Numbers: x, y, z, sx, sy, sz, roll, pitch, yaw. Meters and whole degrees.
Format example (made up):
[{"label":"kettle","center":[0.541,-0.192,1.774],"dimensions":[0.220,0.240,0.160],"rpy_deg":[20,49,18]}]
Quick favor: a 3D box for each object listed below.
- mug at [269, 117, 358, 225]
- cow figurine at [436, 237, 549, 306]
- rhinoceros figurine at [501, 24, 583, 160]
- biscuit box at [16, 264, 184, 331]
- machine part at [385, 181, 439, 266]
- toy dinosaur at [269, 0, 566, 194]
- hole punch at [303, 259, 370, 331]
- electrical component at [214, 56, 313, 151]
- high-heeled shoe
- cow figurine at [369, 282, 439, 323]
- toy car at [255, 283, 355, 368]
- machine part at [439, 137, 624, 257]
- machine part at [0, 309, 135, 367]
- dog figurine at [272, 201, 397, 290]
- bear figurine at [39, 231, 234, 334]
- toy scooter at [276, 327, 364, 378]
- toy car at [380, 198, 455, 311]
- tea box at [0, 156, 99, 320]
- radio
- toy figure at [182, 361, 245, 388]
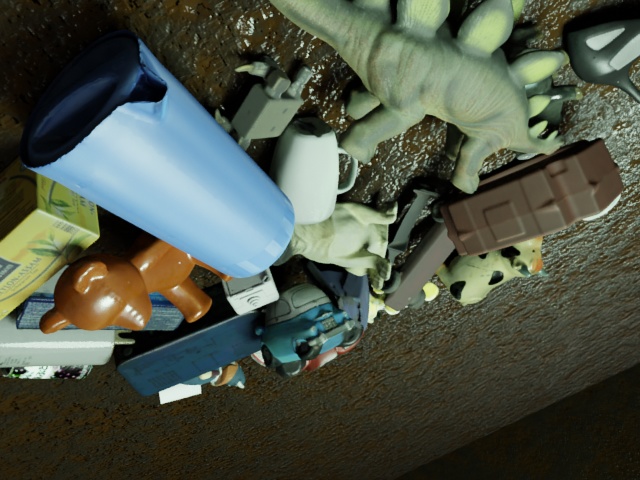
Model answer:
[{"label":"mug","center":[-0.006,-0.083,0.614],"dimensions":[0.109,0.081,0.107],"rpy_deg":[-7,132,-17]},{"label":"cow figurine","center":[0.299,0.043,0.925],"dimensions":[0.085,0.127,0.195],"rpy_deg":[5,139,-40]},{"label":"rhinoceros figurine","center":[0.252,-0.169,0.659],"dimensions":[0.112,0.073,0.190],"rpy_deg":[-34,144,11]},{"label":"biscuit box","center":[-0.269,0.075,0.681],"dimensions":[0.202,0.059,0.062],"rpy_deg":[10,132,-39]},{"label":"machine part","center":[0.127,-0.025,0.787],"dimensions":[0.084,0.039,0.138],"rpy_deg":[-52,169,-55]},{"label":"toy dinosaur","center":[0.098,-0.171,0.526],"dimensions":[0.471,0.105,0.198],"rpy_deg":[13,135,-28]},{"label":"hole punch","center":[0.043,0.076,0.832],"dimensions":[0.092,0.116,0.142],"rpy_deg":[-27,147,-11]},{"label":"electrical component","center":[-0.061,-0.138,0.541],"dimensions":[0.078,0.045,0.102],"rpy_deg":[-29,162,-50]},{"label":"high-heeled shoe","center":[0.408,-0.280,0.637],"dimensions":[0.145,0.086,0.248],"rpy_deg":[36,98,-19]},{"label":"cow figurine","center":[0.118,0.097,0.940],"dimensions":[0.167,0.068,0.098],"rpy_deg":[-21,171,-3]},{"label":"toy car","center":[-0.029,0.113,0.752],"dimensions":[0.109,0.103,0.161],"rpy_deg":[-20,174,-32]},{"label":"machine part","center":[0.281,-0.059,0.724],"dimensions":[0.201,0.087,0.201],"rpy_deg":[-23,180,44]},{"label":"machine part","center":[-0.353,0.120,0.674],"dimensions":[0.243,0.079,0.079],"rpy_deg":[9,133,-40]},{"label":"dog figurine","center":[-0.001,-0.006,0.730],"dimensions":[0.191,0.121,0.172],"rpy_deg":[6,166,3]},{"label":"bear figurine","center":[-0.185,0.050,0.577],"dimensions":[0.132,0.196,0.120],"rpy_deg":[39,112,-4]},{"label":"toy scooter","center":[0.000,0.193,0.987],"dimensions":[0.184,0.075,0.135],"rpy_deg":[-32,169,-9]},{"label":"toy car","center":[0.168,0.024,0.849],"dimensions":[0.089,0.053,0.202],"rpy_deg":[30,101,-42]},{"label":"tea box","center":[-0.301,-0.002,0.526],"dimensions":[0.170,0.098,0.068],"rpy_deg":[-34,144,16]},{"label":"radio","center":[-0.189,0.146,0.816],"dimensions":[0.230,0.073,0.131],"rpy_deg":[-22,145,-6]},{"label":"toy figure","center":[-0.189,0.226,0.930],"dimensions":[0.154,0.064,0.057],"rpy_deg":[19,111,-45]}]
